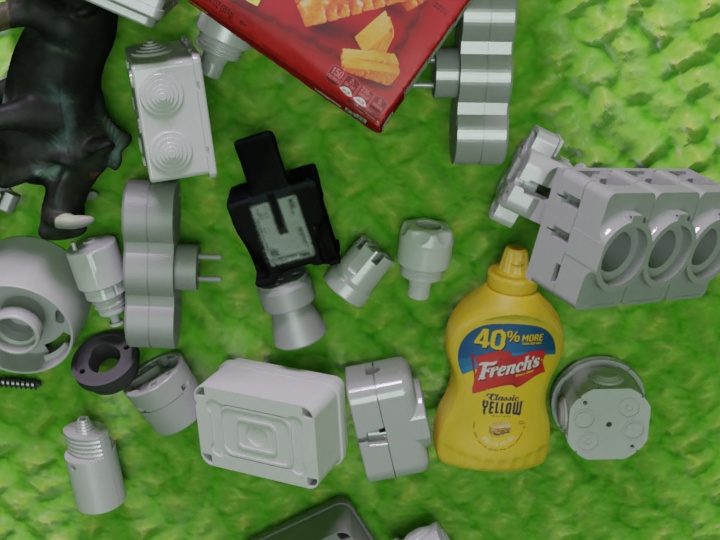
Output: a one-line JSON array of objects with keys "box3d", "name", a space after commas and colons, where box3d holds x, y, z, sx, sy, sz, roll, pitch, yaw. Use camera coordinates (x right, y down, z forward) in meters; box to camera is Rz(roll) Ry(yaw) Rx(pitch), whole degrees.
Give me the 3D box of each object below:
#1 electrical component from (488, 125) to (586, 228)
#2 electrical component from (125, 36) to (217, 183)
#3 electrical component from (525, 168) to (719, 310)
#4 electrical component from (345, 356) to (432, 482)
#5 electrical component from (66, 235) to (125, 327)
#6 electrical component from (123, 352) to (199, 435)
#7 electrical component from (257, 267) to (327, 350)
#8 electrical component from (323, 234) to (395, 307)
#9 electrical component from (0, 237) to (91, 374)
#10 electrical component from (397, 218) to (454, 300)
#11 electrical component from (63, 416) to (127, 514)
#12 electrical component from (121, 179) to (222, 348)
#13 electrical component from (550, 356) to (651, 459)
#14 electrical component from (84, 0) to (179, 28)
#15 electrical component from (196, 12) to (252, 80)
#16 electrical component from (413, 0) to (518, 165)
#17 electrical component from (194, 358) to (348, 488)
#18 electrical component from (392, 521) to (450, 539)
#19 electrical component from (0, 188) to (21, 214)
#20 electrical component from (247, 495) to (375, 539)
[{"box3d": [0.143, -0.064, 0.827, 0.057, 0.058, 0.078, 24, 109, -9], "name": "electrical component"}, {"box3d": [-0.138, -0.116, 0.775, 0.048, 0.099, 0.099, -10, 113, -12], "name": "electrical component"}, {"box3d": [0.209, -0.024, 0.804, 0.150, 0.062, 0.089, -4, 117, -36], "name": "electrical component"}, {"box3d": [0.026, 0.124, 0.902, 0.059, 0.053, 0.095, -12, 112, 3], "name": "electrical component"}, {"box3d": [-0.205, 0.008, 0.854, 0.040, 0.040, 0.078, -12, 112, 3], "name": "electrical component"}, {"box3d": [-0.159, 0.103, 0.888, 0.055, 0.055, 0.047, -26, 114, 8], "name": "electrical component"}, {"box3d": [-0.055, 0.030, 0.866, 0.045, 0.045, 0.055, -15, 112, 4], "name": "electrical component"}, {"box3d": [0.000, 0.000, 0.858, 0.040, 0.040, 0.046, 37, 102, -15], "name": "electrical component"}, {"box3d": [-0.270, 0.032, 0.862, 0.099, 0.064, 0.099, 0, 126, 0], "name": "electrical component"}, {"box3d": [0.050, -0.007, 0.855, 0.043, 0.043, 0.062, 5, 113, -4], "name": "electrical component"}, {"box3d": [-0.228, 0.161, 0.915, 0.043, 0.043, 0.081, -6, 112, 1], "name": "electrical component"}, {"box3d": [-0.145, -0.003, 0.845, 0.074, 0.052, 0.138, 2, 112, -3], "name": "electrical component"}, {"box3d": [0.204, 0.118, 0.906, 0.080, 0.051, 0.080, -1, 112, -1], "name": "electrical component"}, {"box3d": [-0.173, -0.216, 0.727, 0.109, 0.108, 0.056, 22, 107, -10], "name": "electrical component"}, {"box3d": [-0.099, -0.170, 0.783, 0.043, 0.043, 0.062, 23, 110, -11], "name": "electrical component"}, {"box3d": [0.072, -0.145, 0.793, 0.074, 0.052, 0.138, 0, 112, -2], "name": "electrical component"}, {"box3d": [-0.070, 0.122, 0.874, 0.113, 0.057, 0.078, 8, 115, 24], "name": "electrical component"}, {"box3d": [0.063, 0.266, 0.948, 0.051, 0.080, 0.080, -30, 110, 5], "name": "electrical component"}, {"box3d": [-0.303, -0.046, 0.827, 0.066, 0.048, 0.055, 25, 102, -12], "name": "electrical component"}, {"box3d": [-0.043, 0.261, 0.954, 0.113, 0.057, 0.078, -27, 111, 9], "name": "electrical component"}]
